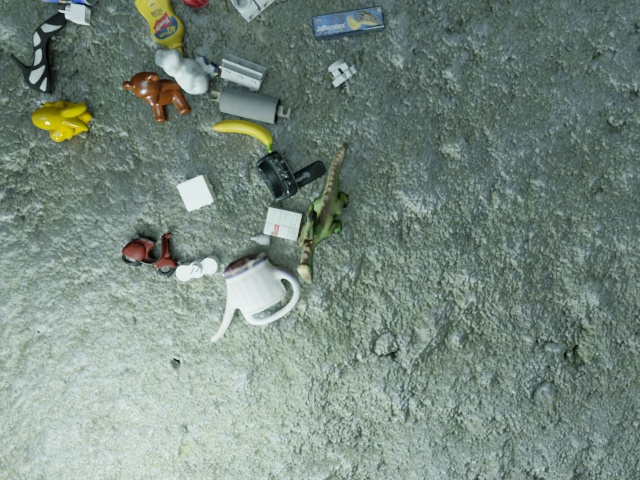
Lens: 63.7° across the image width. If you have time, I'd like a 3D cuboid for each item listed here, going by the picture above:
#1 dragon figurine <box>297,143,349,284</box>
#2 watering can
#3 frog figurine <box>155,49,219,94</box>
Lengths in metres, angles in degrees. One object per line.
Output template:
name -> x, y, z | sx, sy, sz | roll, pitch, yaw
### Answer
dragon figurine -> 0.005, -0.075, 1.480 | 0.122, 0.245, 0.406 | 13, 104, 6
watering can -> -0.233, 0.173, 1.610 | 0.346, 0.105, 0.223 | -26, 97, 8
frog figurine -> -0.391, -0.480, 1.471 | 0.139, 0.160, 0.120 | 57, 136, 24
